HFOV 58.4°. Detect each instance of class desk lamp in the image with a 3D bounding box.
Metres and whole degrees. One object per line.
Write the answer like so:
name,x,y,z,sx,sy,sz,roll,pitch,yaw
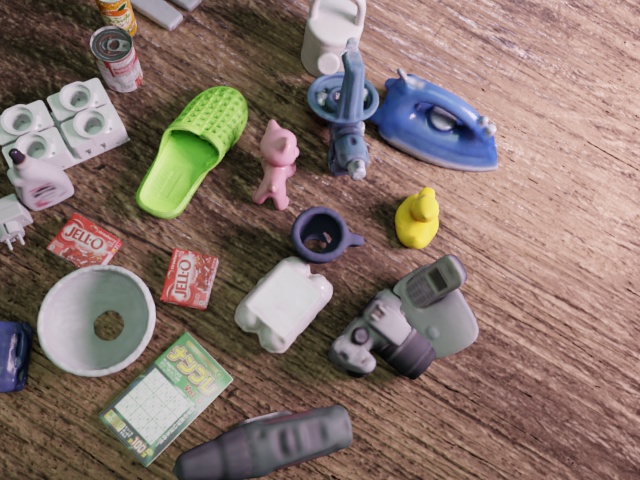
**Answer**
desk lamp,-0.317,-0.509,0.985,0.203,0.213,0.118,33,72,3

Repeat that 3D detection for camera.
camera,0.106,0.166,0.901,0.137,0.100,0.143,41,73,6

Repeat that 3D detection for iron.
iron,0.222,-0.212,1.006,0.258,0.141,0.119,26,72,1

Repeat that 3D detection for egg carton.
egg carton,-0.058,0.101,0.915,0.107,0.069,0.150,40,73,5

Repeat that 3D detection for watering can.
watering can,0.026,-0.367,0.998,0.101,0.194,0.173,-11,75,-10

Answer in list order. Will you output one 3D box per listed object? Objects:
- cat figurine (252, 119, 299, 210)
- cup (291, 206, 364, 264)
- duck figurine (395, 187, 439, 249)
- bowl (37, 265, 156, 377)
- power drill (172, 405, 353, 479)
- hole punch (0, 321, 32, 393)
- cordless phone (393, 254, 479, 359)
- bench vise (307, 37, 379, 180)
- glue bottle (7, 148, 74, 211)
cat figurine,-0.072,-0.129,0.955,0.067,0.117,0.128,10,73,-4
cup,0.009,0.003,0.939,0.118,0.095,0.092,7,73,-5
duck figurine,0.173,-0.041,0.978,0.077,0.086,0.104,15,72,-3
bowl,-0.330,0.126,0.869,0.167,0.074,0.167,2,73,-7
power drill,-0.075,0.282,0.787,0.230,0.208,0.075,-12,75,-11
hole punch,-0.481,0.167,0.829,0.101,0.091,0.108,1,73,-7
cordless phone,0.194,0.101,0.887,0.094,0.185,0.147,-30,79,-14
bench vise,0.058,-0.215,0.944,0.121,0.219,0.207,-26,78,-13
glue bottle,-0.435,-0.097,0.870,0.078,0.173,0.037,-32,80,-15
